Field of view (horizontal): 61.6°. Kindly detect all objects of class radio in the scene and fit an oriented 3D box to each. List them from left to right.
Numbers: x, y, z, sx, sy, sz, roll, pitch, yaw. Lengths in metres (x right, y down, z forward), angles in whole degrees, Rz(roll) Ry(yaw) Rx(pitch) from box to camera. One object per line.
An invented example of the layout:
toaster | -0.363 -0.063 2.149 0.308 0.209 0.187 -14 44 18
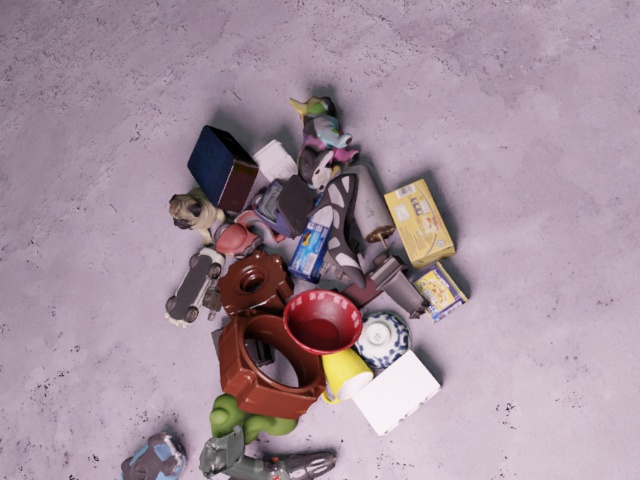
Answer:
radio | -0.238 -0.176 1.299 0.230 0.073 0.131 47 117 44

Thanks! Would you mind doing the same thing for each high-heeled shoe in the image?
high-heeled shoe | 0.073 -0.025 1.138 0.145 0.086 0.249 -36 66 5

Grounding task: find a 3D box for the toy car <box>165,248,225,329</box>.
toy car | -0.299 0.114 1.284 0.074 0.056 0.201 24 81 18

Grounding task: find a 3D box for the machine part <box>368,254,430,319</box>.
machine part | 0.165 0.097 1.088 0.084 0.039 0.139 -38 62 3

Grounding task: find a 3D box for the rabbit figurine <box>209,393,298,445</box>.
rabbit figurine | -0.131 0.355 1.101 0.170 0.159 0.121 -1 60 2

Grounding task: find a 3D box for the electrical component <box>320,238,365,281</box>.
electrical component | 0.053 0.043 1.198 0.078 0.045 0.102 15 75 32

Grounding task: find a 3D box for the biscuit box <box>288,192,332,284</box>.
biscuit box | -0.003 -0.004 1.224 0.059 0.062 0.202 18 78 22

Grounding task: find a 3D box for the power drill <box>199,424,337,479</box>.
power drill | -0.111 0.427 1.030 0.232 0.207 0.086 -29 46 18

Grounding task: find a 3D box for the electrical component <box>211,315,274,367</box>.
electrical component | -0.176 0.228 1.200 0.115 0.058 0.134 -23 66 7

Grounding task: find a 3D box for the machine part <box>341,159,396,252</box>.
machine part | 0.105 -0.082 1.208 0.079 0.079 0.243 -24 64 9

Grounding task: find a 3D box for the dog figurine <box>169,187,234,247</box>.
dog figurine | -0.307 -0.088 1.285 0.121 0.190 0.172 -47 62 -2

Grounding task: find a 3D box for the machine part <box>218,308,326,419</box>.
machine part | -0.094 0.242 1.067 0.087 0.201 0.201 -54 31 29

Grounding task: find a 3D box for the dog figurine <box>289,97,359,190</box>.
dog figurine | -0.017 -0.249 1.298 0.191 0.108 0.219 -43 59 3

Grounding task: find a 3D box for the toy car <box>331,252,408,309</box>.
toy car | 0.098 0.108 1.155 0.202 0.053 0.089 -37 71 5

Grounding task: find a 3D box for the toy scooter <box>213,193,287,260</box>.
toy scooter | -0.157 -0.016 1.275 0.184 0.075 0.135 -44 67 -5

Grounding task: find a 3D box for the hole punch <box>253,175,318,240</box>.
hole punch | -0.078 -0.075 1.240 0.092 0.115 0.142 -8 40 37

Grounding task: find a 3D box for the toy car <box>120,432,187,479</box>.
toy car | -0.338 0.479 1.134 0.161 0.103 0.109 -50 61 7

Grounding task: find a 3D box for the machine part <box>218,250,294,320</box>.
machine part | -0.145 0.103 1.202 0.179 0.056 0.179 -13 45 13

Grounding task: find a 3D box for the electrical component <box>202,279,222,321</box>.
electrical component | -0.250 0.140 1.252 0.021 0.063 0.094 11 76 21

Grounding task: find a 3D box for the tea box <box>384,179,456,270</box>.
tea box | 0.215 -0.034 1.159 0.098 0.068 0.170 -21 67 11
